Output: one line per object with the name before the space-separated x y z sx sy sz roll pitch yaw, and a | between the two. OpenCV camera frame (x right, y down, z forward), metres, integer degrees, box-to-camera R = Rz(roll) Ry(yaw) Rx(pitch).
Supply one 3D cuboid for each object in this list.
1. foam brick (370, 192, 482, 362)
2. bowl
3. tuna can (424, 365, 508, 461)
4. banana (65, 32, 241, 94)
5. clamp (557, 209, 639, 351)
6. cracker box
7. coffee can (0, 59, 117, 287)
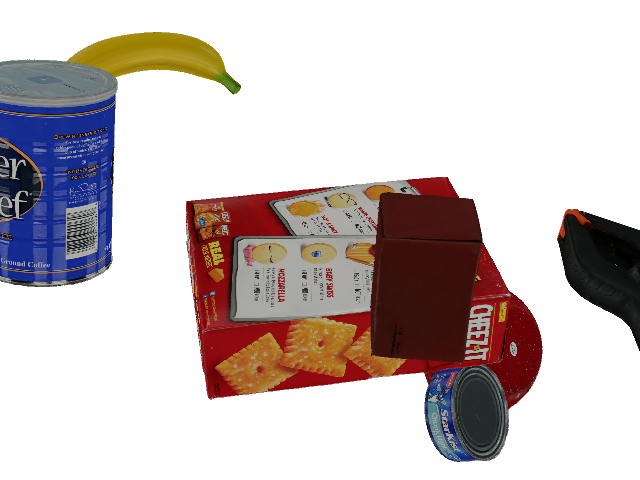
foam brick | 0.055 0.020 0.576 0.053 0.078 0.051 5 31 0
bowl | 0.185 0.115 1.135 0.161 0.162 0.055 0 -4 -36
tuna can | 0.129 0.152 0.944 0.034 0.086 0.085 -14 -9 40
banana | -0.175 -0.176 1.057 0.197 0.070 0.037 -7 -39 -30
clamp | 0.232 0.036 0.722 0.120 0.039 0.171 -6 43 -27
cracker box | 0.012 0.030 0.794 0.213 0.072 0.164 -6 35 -8
coffee can | -0.201 -0.051 0.777 0.103 0.140 0.103 5 22 -2
